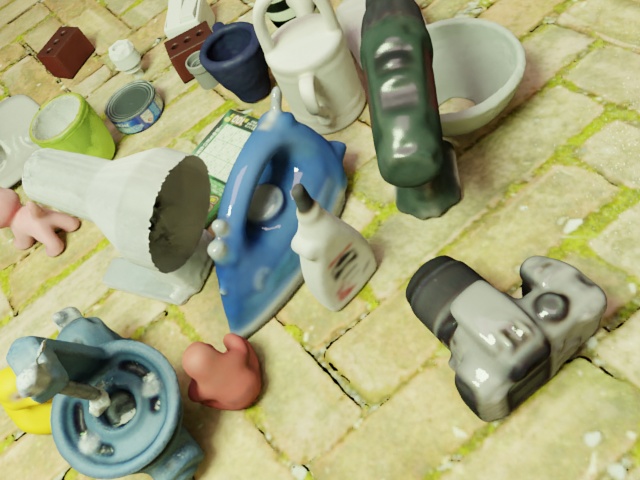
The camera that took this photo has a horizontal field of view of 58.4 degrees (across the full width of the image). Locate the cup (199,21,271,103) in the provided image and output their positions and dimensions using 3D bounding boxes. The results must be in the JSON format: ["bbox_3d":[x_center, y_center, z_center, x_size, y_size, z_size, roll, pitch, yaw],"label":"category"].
[{"bbox_3d":[-0.114,-0.249,0.810,0.091,0.095,0.117,-31,53,-1],"label":"cup"}]

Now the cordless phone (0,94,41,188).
[{"bbox_3d":[-0.496,-0.176,0.850,0.093,0.185,0.148,34,75,34],"label":"cordless phone"}]

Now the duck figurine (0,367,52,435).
[{"bbox_3d":[-0.318,0.164,0.623,0.104,0.086,0.077,2,59,22],"label":"duck figurine"}]

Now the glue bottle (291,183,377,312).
[{"bbox_3d":[0.005,0.002,0.551,0.037,0.173,0.078,29,72,33],"label":"glue bottle"}]

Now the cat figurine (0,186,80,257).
[{"bbox_3d":[-0.414,-0.038,0.771,0.127,0.118,0.067,6,61,24],"label":"cat figurine"}]

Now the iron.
[{"bbox_3d":[-0.064,-0.032,0.620,0.118,0.142,0.258,9,62,26],"label":"iron"}]

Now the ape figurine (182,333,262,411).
[{"bbox_3d":[-0.102,0.127,0.561,0.078,0.092,0.076,-39,53,-7],"label":"ape figurine"}]

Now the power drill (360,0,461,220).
[{"bbox_3d":[0.090,-0.129,0.582,0.075,0.209,0.229,-11,55,14],"label":"power drill"}]

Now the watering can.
[{"bbox_3d":[-0.019,-0.235,0.701,0.101,0.194,0.172,-30,53,0],"label":"watering can"}]

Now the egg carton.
[{"bbox_3d":[0.085,-0.283,0.772,0.107,0.070,0.150,-26,53,3],"label":"egg carton"}]

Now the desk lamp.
[{"bbox_3d":[-0.196,-0.016,0.614,0.202,0.214,0.118,8,62,25],"label":"desk lamp"}]

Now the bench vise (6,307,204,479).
[{"bbox_3d":[-0.220,0.131,0.523,0.206,0.220,0.121,20,68,30],"label":"bench vise"}]

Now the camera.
[{"bbox_3d":[0.150,0.060,0.503,0.143,0.101,0.136,-39,53,-7],"label":"camera"}]

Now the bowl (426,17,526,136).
[{"bbox_3d":[0.154,-0.178,0.674,0.167,0.075,0.167,-10,56,15],"label":"bowl"}]
